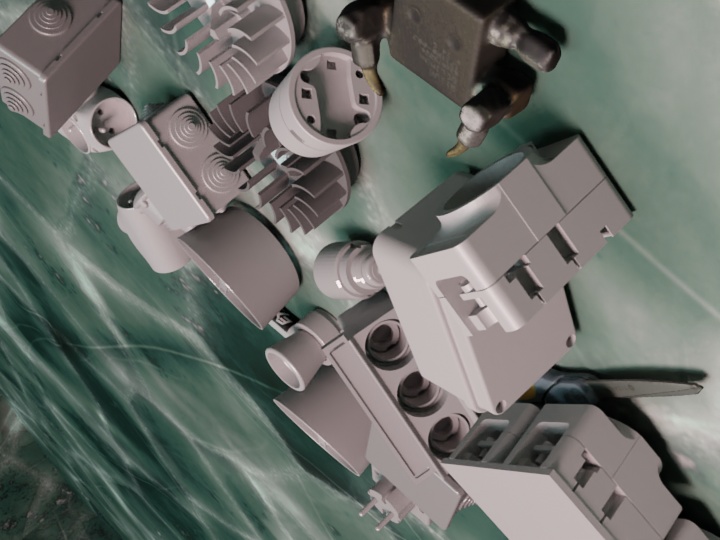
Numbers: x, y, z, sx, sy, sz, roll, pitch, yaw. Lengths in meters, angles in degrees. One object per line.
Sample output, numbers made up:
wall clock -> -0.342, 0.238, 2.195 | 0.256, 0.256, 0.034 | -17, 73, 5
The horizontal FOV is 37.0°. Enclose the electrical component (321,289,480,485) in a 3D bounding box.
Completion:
electrical component -> 0.036, 0.075, 0.744 | 0.121, 0.079, 0.063 | 57, 177, -17

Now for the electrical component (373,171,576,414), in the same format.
electrical component -> 0.065, 0.013, 0.586 | 0.057, 0.078, 0.113 | 27, 148, 46

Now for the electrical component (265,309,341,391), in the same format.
electrical component -> -0.042, 0.064, 0.874 | 0.045, 0.055, 0.045 | 38, 154, 22

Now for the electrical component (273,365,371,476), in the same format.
electrical component -> -0.025, 0.133, 0.935 | 0.099, 0.064, 0.099 | 38, 154, 22

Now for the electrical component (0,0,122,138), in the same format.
electrical component -> -0.223, -0.160, 0.796 | 0.048, 0.099, 0.099 | 34, 155, 1

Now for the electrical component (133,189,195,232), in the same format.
electrical component -> -0.157, -0.053, 0.910 | 0.062, 0.048, 0.048 | 44, 157, -7

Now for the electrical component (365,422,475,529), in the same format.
electrical component -> 0.054, 0.143, 0.835 | 0.100, 0.048, 0.099 | 40, 155, 18

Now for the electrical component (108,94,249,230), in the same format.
electrical component -> -0.138, -0.082, 0.825 | 0.099, 0.048, 0.100 | 55, 156, -15

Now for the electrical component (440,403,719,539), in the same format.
electrical component -> 0.152, 0.161, 0.656 | 0.186, 0.060, 0.105 | 49, 155, -16

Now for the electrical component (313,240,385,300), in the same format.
electrical component -> 0.000, 0.000, 0.723 | 0.040, 0.040, 0.078 | 56, 155, -17

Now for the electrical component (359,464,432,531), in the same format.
electrical component -> 0.033, 0.185, 0.899 | 0.066, 0.077, 0.047 | 37, 154, 25

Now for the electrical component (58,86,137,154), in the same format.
electrical component -> -0.233, -0.142, 0.904 | 0.077, 0.044, 0.079 | 18, 143, 49

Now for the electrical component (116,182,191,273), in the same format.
electrical component -> -0.196, -0.045, 0.986 | 0.079, 0.044, 0.077 | 24, 146, 43

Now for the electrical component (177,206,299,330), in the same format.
electrical component -> -0.098, 0.000, 0.861 | 0.099, 0.064, 0.099 | 38, 154, 22

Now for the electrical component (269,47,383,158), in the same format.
electrical component -> -0.021, -0.092, 0.606 | 0.055, 0.055, 0.047 | 53, 160, -9

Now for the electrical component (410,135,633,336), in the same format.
electrical component -> 0.074, -0.019, 0.506 | 0.055, 0.089, 0.050 | 53, 156, -10
